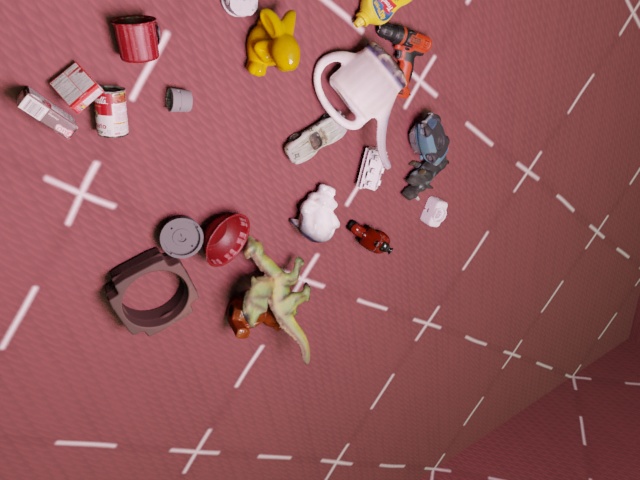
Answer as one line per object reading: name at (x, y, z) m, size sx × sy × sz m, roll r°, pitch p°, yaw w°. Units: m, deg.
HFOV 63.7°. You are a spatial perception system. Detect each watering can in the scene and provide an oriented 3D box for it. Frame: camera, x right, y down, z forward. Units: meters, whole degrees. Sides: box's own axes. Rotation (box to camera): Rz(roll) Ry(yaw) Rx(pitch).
watering can at (0.141, -0.378, 1.391) m, size 0.223 × 0.105 × 0.345 m, roll -41°, pitch 103°, yaw 8°

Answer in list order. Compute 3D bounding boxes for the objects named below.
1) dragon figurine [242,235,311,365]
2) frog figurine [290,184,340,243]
dragon figurine at (-0.137, 0.182, 1.472) m, size 0.244 × 0.121 × 0.412 m, roll -7°, pitch 83°, yaw -50°
frog figurine at (0.005, -0.076, 1.510) m, size 0.136 × 0.125 × 0.158 m, roll 33°, pitch 108°, yaw -20°
